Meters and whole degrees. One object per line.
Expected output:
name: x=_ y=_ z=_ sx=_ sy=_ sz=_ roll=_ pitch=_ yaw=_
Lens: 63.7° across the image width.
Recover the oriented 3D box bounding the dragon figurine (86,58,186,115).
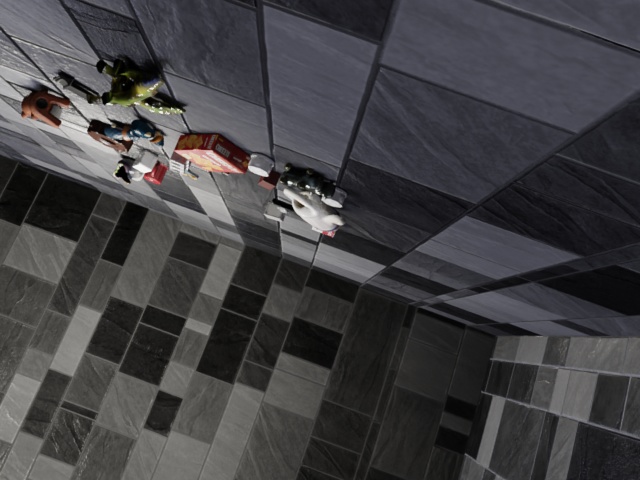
dragon figurine: x=-0.480 y=-0.403 z=1.431 sx=0.412 sy=0.122 sz=0.242 roll=15 pitch=-175 yaw=35

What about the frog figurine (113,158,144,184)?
frog figurine: x=-0.892 y=-0.337 z=2.471 sx=0.137 sy=0.121 sz=0.161 roll=6 pitch=-161 yaw=23

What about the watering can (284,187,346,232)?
watering can: x=0.006 y=-0.095 z=1.880 sx=0.352 sy=0.104 sz=0.221 roll=33 pitch=178 yaw=39
